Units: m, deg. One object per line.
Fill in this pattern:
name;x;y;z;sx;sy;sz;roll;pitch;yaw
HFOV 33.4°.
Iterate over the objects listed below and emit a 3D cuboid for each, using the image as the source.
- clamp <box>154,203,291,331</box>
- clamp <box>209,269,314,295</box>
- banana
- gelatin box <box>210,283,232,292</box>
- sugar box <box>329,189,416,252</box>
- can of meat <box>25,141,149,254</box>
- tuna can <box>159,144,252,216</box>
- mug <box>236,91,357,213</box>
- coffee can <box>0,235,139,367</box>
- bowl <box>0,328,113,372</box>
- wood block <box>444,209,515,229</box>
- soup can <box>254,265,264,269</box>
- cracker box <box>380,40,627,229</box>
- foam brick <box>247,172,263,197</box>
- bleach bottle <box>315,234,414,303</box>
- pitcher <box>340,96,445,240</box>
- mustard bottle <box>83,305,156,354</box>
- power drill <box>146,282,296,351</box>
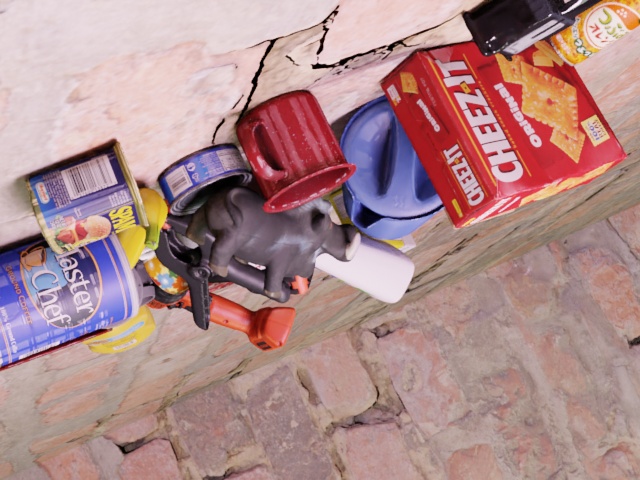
clamp;-0.110;0.025;1.120;0.120;0.039;0.171;-17;130;14
clamp;-0.060;0.032;1.394;0.164;0.036;0.210;-25;-161;-28
banana;-0.179;-0.010;1.032;0.037;0.069;0.198;23;163;-12
gelatin box;-0.131;0.044;1.505;0.089;0.030;0.073;-21;169;-22
sugar box;0.075;-0.024;1.474;0.048;0.093;0.176;-27;169;15
can of meat;-0.195;-0.032;0.894;0.084;0.057;0.102;-21;169;-10
tuna can;-0.111;-0.058;1.025;0.086;0.034;0.086;-25;170;-5
mug;-0.032;-0.080;0.961;0.093;0.081;0.117;-31;169;31
coffee can;-0.258;0.049;1.021;0.140;0.103;0.103;-21;169;-23
bowl;-0.327;0.109;1.246;0.162;0.055;0.162;-20;179;-1
wood block;0.199;-0.103;1.251;0.090;0.091;0.206;-18;161;-12
soup can;-0.069;0.000;1.322;0.102;0.068;0.069;-20;169;-24
cracker box;0.187;-0.118;1.062;0.213;0.164;0.072;-17;165;-39
foam brick;-0.073;-0.028;1.145;0.051;0.078;0.053;-22;170;-25
bleach bottle;-0.008;0.002;1.265;0.250;0.103;0.068;23;95;-34
pitcher;0.090;-0.077;1.191;0.149;0.145;0.243;-12;173;-2
mustard bottle;-0.273;0.107;1.404;0.096;0.058;0.192;-20;170;-7
power drill;-0.128;0.079;1.324;0.187;0.057;0.185;23;167;-12
